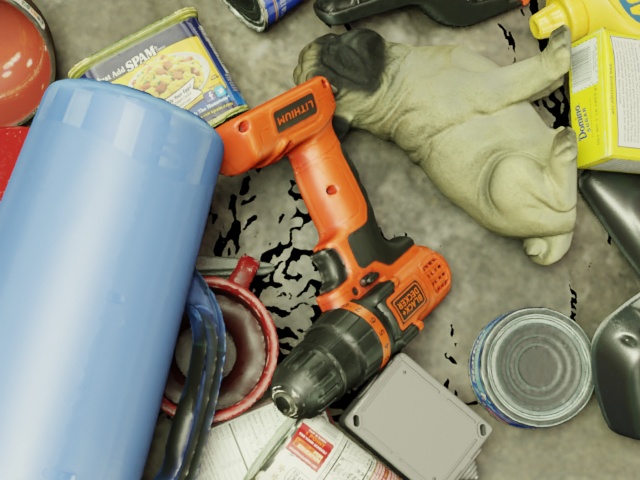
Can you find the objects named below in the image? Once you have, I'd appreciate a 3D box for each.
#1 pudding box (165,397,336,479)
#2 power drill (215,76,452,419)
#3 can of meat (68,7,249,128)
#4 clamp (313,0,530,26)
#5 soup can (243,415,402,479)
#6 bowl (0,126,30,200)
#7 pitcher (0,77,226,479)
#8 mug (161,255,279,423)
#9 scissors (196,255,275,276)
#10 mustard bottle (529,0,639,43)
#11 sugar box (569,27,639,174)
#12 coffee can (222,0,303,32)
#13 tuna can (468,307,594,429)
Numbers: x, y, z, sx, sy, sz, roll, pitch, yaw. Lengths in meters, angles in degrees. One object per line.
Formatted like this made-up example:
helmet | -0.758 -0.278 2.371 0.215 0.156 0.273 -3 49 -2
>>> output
pudding box | -0.037 0.157 0.725 0.113 0.039 0.090 -21 84 -10
power drill | -0.005 0.001 0.689 0.184 0.057 0.187 -38 103 -48
can of meat | -0.111 -0.101 0.752 0.102 0.057 0.084 -30 86 -8
clamp | 0.085 -0.202 0.750 0.171 0.120 0.039 -5 47 -32
soup can | 0.010 0.160 0.674 0.102 0.068 0.068 38 80 -1
bowl | -0.192 -0.022 0.693 0.162 0.055 0.162 14 48 -16
pitcher | -0.129 0.042 0.607 0.145 0.149 0.243 15 82 10
mug | -0.071 0.064 0.715 0.093 0.081 0.117 23 80 -1
scissors | -0.141 0.034 0.748 0.201 0.016 0.096 17 81 -2
mustard bottle | 0.244 -0.191 0.794 0.191 0.058 0.096 -22 81 -7
sugar box | 0.262 -0.092 0.762 0.176 0.048 0.093 4 80 -25
coffee can | -0.016 -0.230 0.757 0.140 0.103 0.103 -38 86 -9
tuna can | 0.150 0.090 0.752 0.086 0.034 0.086 1 81 -5
